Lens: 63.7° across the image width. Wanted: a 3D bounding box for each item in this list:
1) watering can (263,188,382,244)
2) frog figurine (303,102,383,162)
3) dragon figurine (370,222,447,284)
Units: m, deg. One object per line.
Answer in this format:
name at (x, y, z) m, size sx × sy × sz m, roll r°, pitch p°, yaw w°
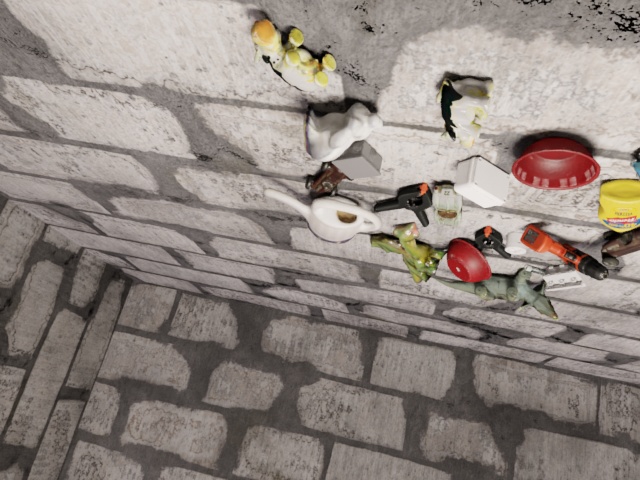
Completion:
watering can at (0.005, -0.076, 1.506) m, size 0.347 × 0.106 × 0.221 m, roll 14°, pitch 161°, yaw -2°
frog figurine at (0.048, -0.222, 1.064) m, size 0.159 × 0.121 × 0.139 m, roll 3°, pitch -168°, yaw 4°
dragon figurine at (0.278, 0.043, 1.717) m, size 0.243 × 0.124 × 0.403 m, roll 30°, pitch 159°, yaw 6°
